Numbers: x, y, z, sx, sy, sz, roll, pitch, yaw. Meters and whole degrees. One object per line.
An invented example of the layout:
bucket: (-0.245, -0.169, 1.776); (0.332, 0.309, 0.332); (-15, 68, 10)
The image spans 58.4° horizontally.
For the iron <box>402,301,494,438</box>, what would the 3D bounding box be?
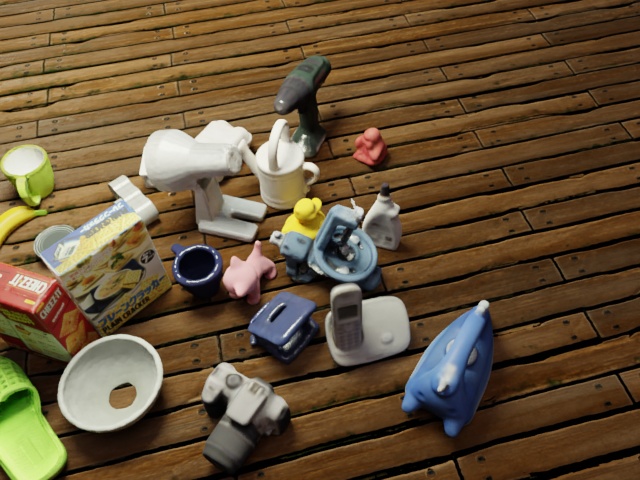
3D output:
iron: (0.235, 0.180, 0.943); (0.118, 0.141, 0.259); (24, 58, 18)

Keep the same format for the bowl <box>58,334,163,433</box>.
bowl: (-0.336, 0.247, 0.950); (0.167, 0.075, 0.167); (-1, 54, 1)

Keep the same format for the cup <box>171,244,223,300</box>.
cup: (-0.230, 0.063, 1.070); (0.117, 0.095, 0.092); (35, 62, 24)

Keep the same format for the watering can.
watering can: (-0.088, -0.160, 1.168); (0.173, 0.194, 0.101); (-4, 54, -1)

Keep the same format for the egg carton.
egg carton: (-0.227, -0.202, 1.280); (0.107, 0.069, 0.150); (23, 58, 17)

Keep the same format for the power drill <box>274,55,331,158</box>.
power drill: (-0.035, -0.286, 1.250); (0.075, 0.208, 0.230); (15, 56, 13)

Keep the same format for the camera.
camera: (-0.137, 0.283, 0.902); (0.143, 0.101, 0.137); (25, 58, 19)

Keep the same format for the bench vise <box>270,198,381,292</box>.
bench vise: (0.009, 0.013, 1.022); (0.207, 0.220, 0.121); (-2, 54, 0)

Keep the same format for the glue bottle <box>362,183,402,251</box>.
glue bottle: (0.121, -0.048, 1.094); (0.078, 0.173, 0.037); (17, 56, 14)

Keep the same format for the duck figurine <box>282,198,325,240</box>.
duck figurine: (-0.033, -0.043, 1.148); (0.105, 0.086, 0.077); (-39, 62, -24)

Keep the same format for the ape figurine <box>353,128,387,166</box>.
ape figurine: (0.113, -0.211, 1.263); (0.076, 0.092, 0.077); (-8, 54, -4)

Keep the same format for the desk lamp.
desk lamp: (-0.220, -0.115, 1.127); (0.203, 0.214, 0.118); (12, 55, 10)

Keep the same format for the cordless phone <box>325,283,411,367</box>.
cordless phone: (0.080, 0.128, 0.958); (0.147, 0.185, 0.094); (-15, 55, -9)

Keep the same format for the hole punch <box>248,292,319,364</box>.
hole punch: (-0.067, 0.145, 1.007); (0.101, 0.091, 0.109); (31, 60, 22)

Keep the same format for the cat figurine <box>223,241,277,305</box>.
cat figurine: (-0.135, 0.060, 1.056); (0.067, 0.118, 0.128); (17, 56, 14)
